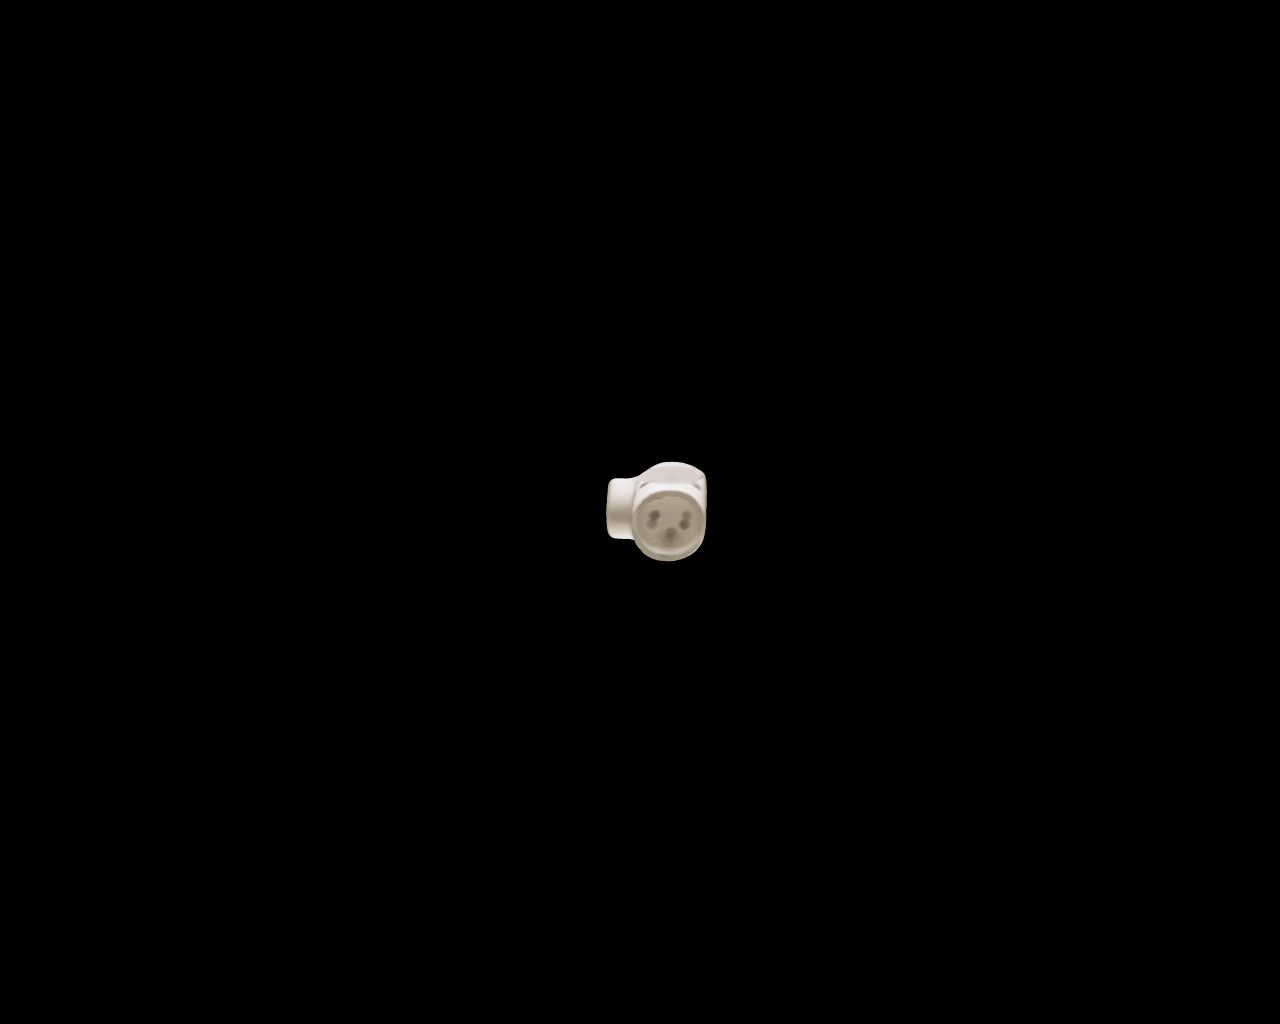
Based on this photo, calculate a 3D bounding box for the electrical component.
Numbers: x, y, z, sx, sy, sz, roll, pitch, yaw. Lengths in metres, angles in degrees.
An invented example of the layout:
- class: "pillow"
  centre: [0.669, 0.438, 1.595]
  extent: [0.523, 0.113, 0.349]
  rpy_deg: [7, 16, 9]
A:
- class: "electrical component"
  centre: [0.001, -0.003, 0.650]
  extent: [0.079, 0.044, 0.077]
  rpy_deg: [1, 16, 4]
